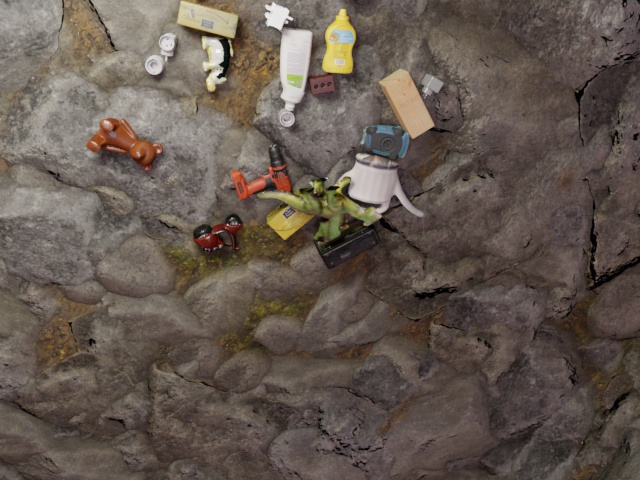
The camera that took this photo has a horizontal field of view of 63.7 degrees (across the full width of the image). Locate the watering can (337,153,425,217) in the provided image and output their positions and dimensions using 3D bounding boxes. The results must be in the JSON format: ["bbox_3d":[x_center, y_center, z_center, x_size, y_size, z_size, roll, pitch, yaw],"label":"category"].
[{"bbox_3d":[0.226,-0.190,1.826,0.347,0.106,0.220,7,113,-10],"label":"watering can"}]

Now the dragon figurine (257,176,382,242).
[{"bbox_3d":[0.005,-0.089,1.773,0.410,0.125,0.238,-6,119,6],"label":"dragon figurine"}]
